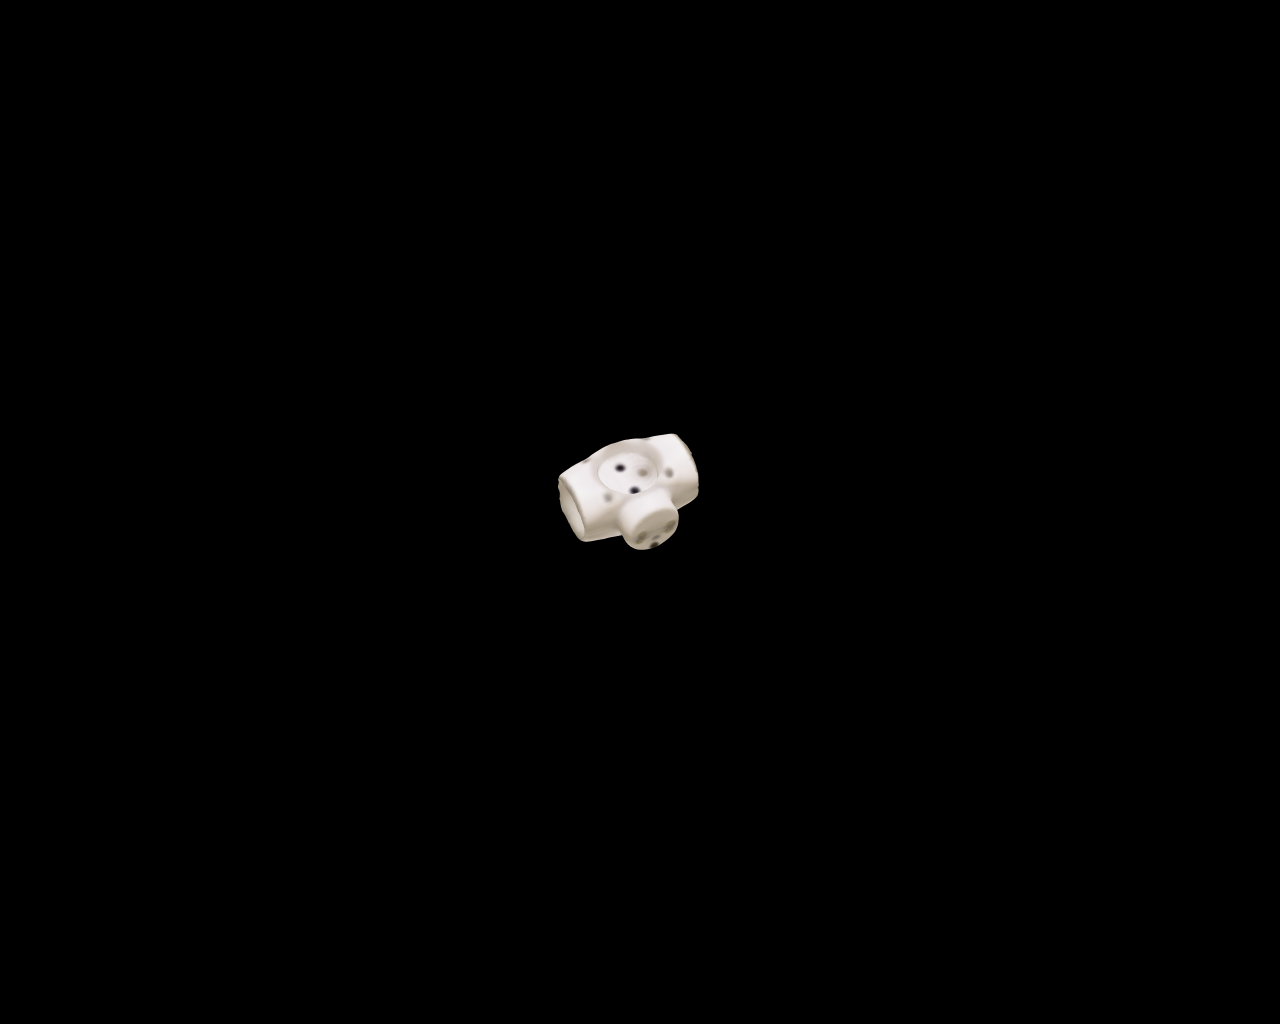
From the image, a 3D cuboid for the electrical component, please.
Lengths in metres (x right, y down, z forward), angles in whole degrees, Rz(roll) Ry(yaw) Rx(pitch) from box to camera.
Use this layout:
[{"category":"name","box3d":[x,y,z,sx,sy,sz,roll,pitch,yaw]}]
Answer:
[{"category":"electrical component","box3d":[0.001,-0.003,0.650,0.077,0.079,0.044,-21,-34,-15]}]
